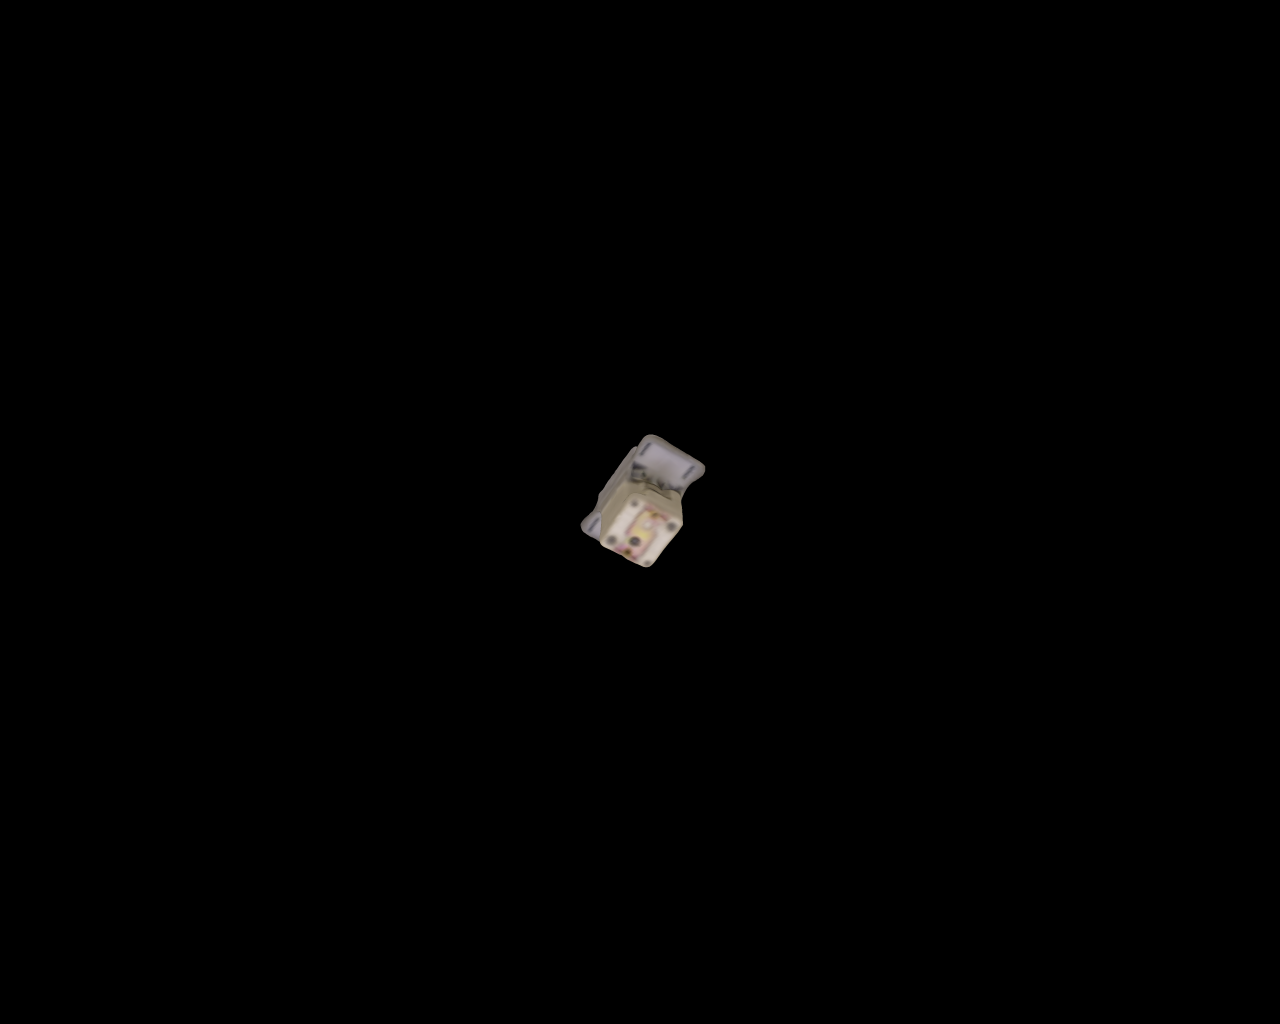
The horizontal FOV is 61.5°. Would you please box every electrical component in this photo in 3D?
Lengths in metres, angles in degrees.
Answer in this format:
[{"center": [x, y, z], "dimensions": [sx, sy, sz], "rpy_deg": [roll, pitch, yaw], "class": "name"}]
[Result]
[{"center": [0.001, -0.003, 0.650], "dimensions": [0.042, 0.081, 0.064], "rpy_deg": [28, 28, -16], "class": "electrical component"}]
